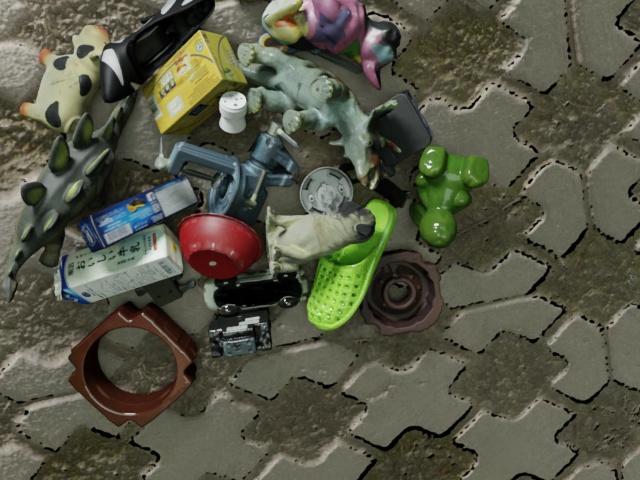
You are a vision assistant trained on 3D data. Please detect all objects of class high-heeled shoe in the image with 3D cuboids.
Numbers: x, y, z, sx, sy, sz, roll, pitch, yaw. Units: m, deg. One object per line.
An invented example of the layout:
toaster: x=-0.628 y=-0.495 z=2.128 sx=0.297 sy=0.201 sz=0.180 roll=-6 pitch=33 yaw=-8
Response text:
high-heeled shoe: x=-0.258 y=-0.313 z=0.875 sx=0.145 sy=0.086 sz=0.249 roll=-3 pitch=57 yaw=16

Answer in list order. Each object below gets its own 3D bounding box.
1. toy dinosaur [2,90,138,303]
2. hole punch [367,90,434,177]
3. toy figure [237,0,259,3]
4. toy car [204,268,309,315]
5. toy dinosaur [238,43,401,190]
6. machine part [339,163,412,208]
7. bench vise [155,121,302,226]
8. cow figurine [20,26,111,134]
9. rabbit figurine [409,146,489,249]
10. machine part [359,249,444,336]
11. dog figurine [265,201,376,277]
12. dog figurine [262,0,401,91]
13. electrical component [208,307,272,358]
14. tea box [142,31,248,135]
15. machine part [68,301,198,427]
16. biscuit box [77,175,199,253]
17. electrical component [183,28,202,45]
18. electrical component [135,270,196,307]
toy dinosaur: x=-0.408 y=-0.111 z=0.910 sx=0.105 sy=0.198 sz=0.471 roll=27 pitch=64 yaw=-19
hole punch: x=0.142 y=-0.207 z=1.000 sx=0.116 sy=0.092 sz=0.142 roll=-26 pitch=103 yaw=27
toy figure: x=-0.140 y=-0.499 z=0.918 sx=0.082 sy=0.089 sz=0.180 roll=-13 pitch=103 yaw=5
toy car: x=-0.121 y=0.096 z=1.037 sx=0.202 sy=0.056 sz=0.073 roll=-7 pitch=106 yaw=-6
toy dinosaur: x=-0.020 y=-0.253 z=0.935 sx=0.405 sy=0.192 sz=0.131 roll=43 pitch=117 yaw=29
machine part: x=0.104 y=-0.108 z=1.015 sx=0.139 sy=0.084 sz=0.039 roll=31 pitch=72 yaw=-17
bench vise: x=-0.162 y=-0.123 z=0.946 sx=0.240 sy=0.129 sz=0.223 roll=15 pitch=123 yaw=-32
cow figurine: x=-0.418 y=-0.276 z=0.927 sx=0.127 sy=0.085 sz=0.194 roll=26 pitch=95 yaw=10
rabbit figurine: x=0.215 y=-0.066 z=0.986 sx=0.121 sy=0.159 sz=0.170 roll=15 pitch=79 yaw=-5
machine part: x=0.155 y=0.102 z=1.059 sx=0.179 sy=0.056 sz=0.179 roll=0 pitch=99 yaw=-3
dog figurine: x=-0.001 y=0.000 z=0.990 sx=0.191 sy=0.172 sz=0.121 roll=-5 pitch=82 yaw=-11
dog figurine: x=0.030 y=-0.350 z=0.936 sx=0.192 sy=0.108 sz=0.219 roll=-27 pitch=123 yaw=23
electrical component: x=-0.148 y=0.174 z=1.008 sx=0.115 sy=0.134 sz=0.058 roll=-9 pitch=102 yaw=-2
tea box: x=-0.216 y=-0.262 z=0.915 sx=0.170 sy=0.068 sz=0.098 roll=-27 pitch=84 yaw=32
machine part: x=-0.352 y=0.234 z=1.028 sx=0.201 sy=0.087 sz=0.201 roll=-42 pitch=100 yaw=2
biscuit box: x=-0.313 y=-0.048 z=0.936 sx=0.203 sy=0.063 sz=0.059 roll=-34 pitch=105 yaw=-42
electrical component: x=-0.240 y=-0.371 z=0.966 sx=0.063 sy=0.021 sz=0.094 roll=30 pitch=95 yaw=-9
electrical component: x=-0.301 y=0.080 z=1.029 sx=0.102 sy=0.045 sz=0.078 roll=-29 pitch=127 yaw=4
